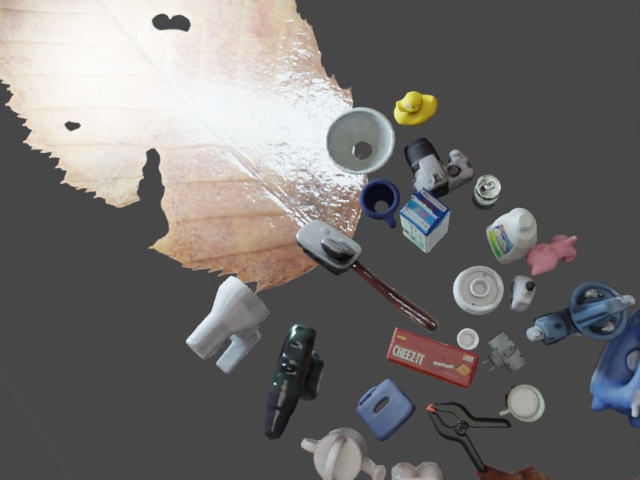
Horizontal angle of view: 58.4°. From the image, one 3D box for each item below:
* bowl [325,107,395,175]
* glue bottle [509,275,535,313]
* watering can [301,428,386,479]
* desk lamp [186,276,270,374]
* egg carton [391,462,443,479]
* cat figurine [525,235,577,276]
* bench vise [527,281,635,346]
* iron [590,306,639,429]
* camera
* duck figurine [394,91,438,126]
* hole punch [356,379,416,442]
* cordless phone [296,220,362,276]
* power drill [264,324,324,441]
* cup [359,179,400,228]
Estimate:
[{"bbox_3d":[0.098,-0.224,1.361,0.167,0.075,0.167,-2,78,9],"label":"bowl"},{"bbox_3d":[0.422,0.106,1.185,0.037,0.173,0.078,8,80,12],"label":"glue bottle"},{"bbox_3d":[0.046,0.444,1.166,0.172,0.194,0.101,-6,77,9],"label":"watering can"},{"bbox_3d":[-0.196,0.191,1.251,0.117,0.214,0.203,39,87,15],"label":"desk lamp"},{"bbox_3d":[0.203,0.537,1.184,0.107,0.069,0.150,-5,77,9],"label":"egg carton"},{"bbox_3d":[0.489,0.029,1.218,0.128,0.118,0.067,-30,75,3],"label":"cat figurine"},{"bbox_3d":[0.526,0.161,1.131,0.207,0.220,0.121,-39,74,0],"label":"bench vise"},{"bbox_3d":[0.636,0.237,1.137,0.118,0.141,0.258,20,82,13],"label":"iron"},{"bbox_3d":[0.262,-0.174,1.309,0.143,0.101,0.137,-26,75,4],"label":"camera"},{"bbox_3d":[0.226,-0.321,1.354,0.104,0.086,0.077,-15,76,6],"label":"duck figurine"},{"bbox_3d":[0.137,0.361,1.221,0.109,0.091,0.101,-45,75,-2],"label":"hole punch"},{"bbox_3d":[0.012,0.005,1.270,0.147,0.185,0.094,31,85,15],"label":"cordless phone"},{"bbox_3d":[-0.051,0.295,1.206,0.075,0.208,0.230,11,80,12],"label":"power drill"},{"bbox_3d":[0.145,-0.072,1.310,0.091,0.095,0.117,-27,75,3],"label":"cup"}]
